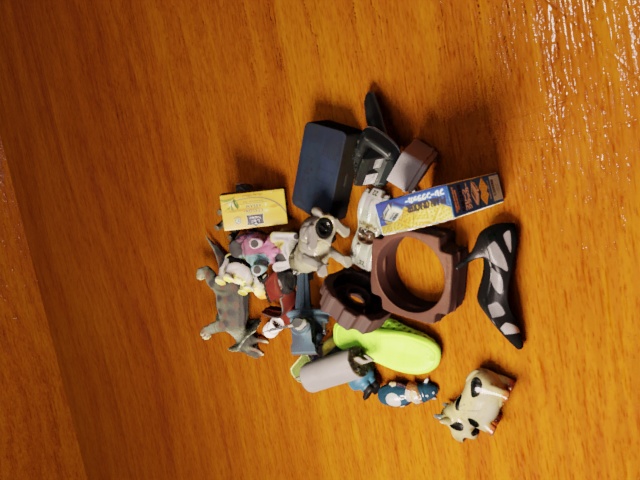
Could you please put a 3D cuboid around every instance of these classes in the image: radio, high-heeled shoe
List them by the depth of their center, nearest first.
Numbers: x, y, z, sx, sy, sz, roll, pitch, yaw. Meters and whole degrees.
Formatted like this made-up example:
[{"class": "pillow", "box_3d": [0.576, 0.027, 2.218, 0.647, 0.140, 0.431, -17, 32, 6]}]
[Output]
[{"class": "high-heeled shoe", "box_3d": [0.380, 0.089, 1.073, 0.145, 0.086, 0.248, -35, 98, 9]}, {"class": "radio", "box_3d": [0.014, -0.168, 1.299, 0.131, 0.073, 0.229, 28, 118, 33]}]

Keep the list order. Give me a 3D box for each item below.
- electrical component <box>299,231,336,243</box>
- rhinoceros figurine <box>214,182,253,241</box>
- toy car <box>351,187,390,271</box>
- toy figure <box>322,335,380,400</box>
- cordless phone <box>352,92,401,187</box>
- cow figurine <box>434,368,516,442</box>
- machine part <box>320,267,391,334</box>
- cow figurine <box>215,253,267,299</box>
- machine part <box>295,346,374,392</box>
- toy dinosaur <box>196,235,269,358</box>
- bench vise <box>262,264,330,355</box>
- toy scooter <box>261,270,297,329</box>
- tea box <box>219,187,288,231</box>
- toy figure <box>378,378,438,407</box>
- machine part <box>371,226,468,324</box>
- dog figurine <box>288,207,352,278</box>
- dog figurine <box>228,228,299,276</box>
[{"class": "electrical component", "box_3d": [-0.004, -0.004, 1.382, 0.102, 0.045, 0.078, 21, 144, 38]}, {"class": "rhinoceros figurine", "box_3d": [-0.233, -0.081, 1.522, 0.073, 0.112, 0.190, 38, 138, 7]}, {"class": "toy car", "box_3d": [0.119, -0.025, 1.257, 0.074, 0.056, 0.201, 25, 118, 34]}, {"class": "toy figure", "box_3d": [0.081, 0.317, 1.372, 0.180, 0.082, 0.089, 42, 115, 30]}, {"class": "cordless phone", "box_3d": [0.112, -0.224, 1.199, 0.146, 0.089, 0.184, 104, 159, -64]}, {"class": "cow figurine", "box_3d": [0.329, 0.360, 1.163, 0.127, 0.085, 0.194, 27, 121, 26]}, {"class": "machine part", "box_3d": [0.086, 0.140, 1.259, 0.179, 0.179, 0.056, 42, 130, 25]}, {"class": "cow figurine", "box_3d": [-0.211, 0.107, 1.550, 0.068, 0.167, 0.098, -24, 45, 46]}, {"class": "machine part", "box_3d": [0.033, 0.316, 1.310, 0.243, 0.079, 0.079, -28, 83, 36]}, {"class": "toy dinosaur", "box_3d": [-0.267, 0.177, 1.620, 0.192, 0.131, 0.404, -8, 92, 29]}, {"class": "bench vise", "box_3d": [-0.039, 0.176, 1.377, 0.129, 0.223, 0.240, -9, 70, 21]}, {"class": "toy scooter", "box_3d": [-0.118, 0.166, 1.506, 0.135, 0.075, 0.183, -9, 100, 39]}, {"class": "tea box", "box_3d": [-0.175, -0.084, 1.424, 0.068, 0.170, 0.098, -126, 28, -78]}, {"class": "toy figure", "box_3d": [0.212, 0.370, 1.289, 0.154, 0.058, 0.064, -18, 128, 41]}, {"class": "machine part", "box_3d": [0.216, 0.067, 1.179, 0.201, 0.087, 0.201, 12, 108, 38]}, {"class": "dog figurine", "box_3d": [-0.028, 0.005, 1.301, 0.191, 0.121, 0.172, 4, 99, 57]}, {"class": "dog figurine", "box_3d": [-0.151, 0.017, 1.483, 0.219, 0.192, 0.108, -147, 47, -72]}]
